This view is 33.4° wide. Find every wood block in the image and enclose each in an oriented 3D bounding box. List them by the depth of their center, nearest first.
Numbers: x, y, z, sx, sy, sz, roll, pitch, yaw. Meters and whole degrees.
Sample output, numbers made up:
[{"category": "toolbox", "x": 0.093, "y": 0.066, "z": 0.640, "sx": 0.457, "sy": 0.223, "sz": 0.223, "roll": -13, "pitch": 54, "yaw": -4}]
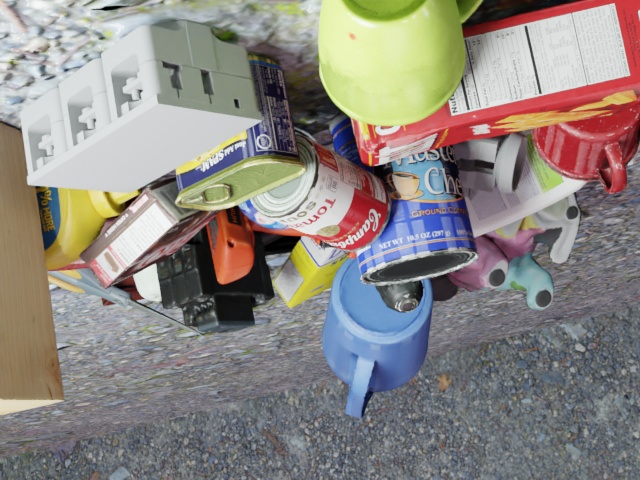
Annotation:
[{"category": "wood block", "x": -0.256, "y": 0.021, "z": 0.761, "sx": 0.090, "sy": 0.206, "sz": 0.090, "roll": -15, "pitch": 167, "yaw": 16}]

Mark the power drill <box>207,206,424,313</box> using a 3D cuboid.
[{"category": "power drill", "x": -0.007, "y": 0.001, "z": 1.000, "sx": 0.187, "sy": 0.184, "sz": 0.057, "roll": 0, "pitch": 129, "yaw": -17}]

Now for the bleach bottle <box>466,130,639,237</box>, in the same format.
[{"category": "bleach bottle", "x": 0.201, "y": -0.068, "z": 1.005, "sx": 0.251, "sy": 0.102, "sz": 0.068, "roll": -19, "pitch": -164, "yaw": 27}]

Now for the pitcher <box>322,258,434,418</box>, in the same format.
[{"category": "pitcher", "x": 0.064, "y": 0.100, "z": 1.218, "sx": 0.145, "sy": 0.149, "sz": 0.243, "roll": -27, "pitch": 164, "yaw": -7}]

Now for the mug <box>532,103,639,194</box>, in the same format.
[{"category": "mug", "x": 0.229, "y": -0.095, "z": 0.890, "sx": 0.093, "sy": 0.117, "sz": 0.081, "roll": -15, "pitch": 162, "yaw": 4}]

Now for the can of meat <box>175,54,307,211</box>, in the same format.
[{"category": "can of meat", "x": -0.065, "y": -0.077, "z": 0.776, "sx": 0.102, "sy": 0.084, "sz": 0.057, "roll": -22, "pitch": 163, "yaw": 40}]

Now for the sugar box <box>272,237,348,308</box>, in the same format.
[{"category": "sugar box", "x": 0.017, "y": 0.008, "z": 1.171, "sx": 0.093, "sy": 0.048, "sz": 0.176, "roll": -27, "pitch": 167, "yaw": -29}]

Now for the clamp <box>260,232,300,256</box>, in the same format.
[{"category": "clamp", "x": -0.080, "y": 0.002, "z": 1.197, "sx": 0.210, "sy": 0.036, "sz": 0.164, "roll": -14, "pitch": 166, "yaw": -5}]

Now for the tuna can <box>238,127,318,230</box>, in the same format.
[{"category": "tuna can", "x": -0.033, "y": -0.053, "z": 0.901, "sx": 0.086, "sy": 0.086, "sz": 0.034, "roll": -4, "pitch": 166, "yaw": -29}]

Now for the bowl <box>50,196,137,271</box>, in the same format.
[{"category": "bowl", "x": -0.216, "y": -0.018, "z": 0.959, "sx": 0.162, "sy": 0.055, "sz": 0.162, "roll": -11, "pitch": 167, "yaw": -3}]

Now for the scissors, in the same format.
[{"category": "scissors", "x": -0.220, "y": 0.050, "z": 1.127, "sx": 0.202, "sy": 0.016, "sz": 0.096, "roll": 18, "pitch": 154, "yaw": 10}]

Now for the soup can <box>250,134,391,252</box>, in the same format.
[{"category": "soup can", "x": 0.000, "y": -0.036, "z": 0.831, "sx": 0.069, "sy": 0.068, "sz": 0.102, "roll": -19, "pitch": 154, "yaw": 31}]

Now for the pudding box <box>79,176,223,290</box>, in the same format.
[{"category": "pudding box", "x": -0.125, "y": -0.012, "z": 0.846, "sx": 0.090, "sy": 0.039, "sz": 0.113, "roll": -41, "pitch": 175, "yaw": 24}]

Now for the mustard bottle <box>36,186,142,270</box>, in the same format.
[{"category": "mustard bottle", "x": -0.231, "y": -0.021, "z": 0.845, "sx": 0.192, "sy": 0.096, "sz": 0.058, "roll": -14, "pitch": 166, "yaw": 13}]

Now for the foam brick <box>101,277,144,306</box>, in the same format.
[{"category": "foam brick", "x": -0.216, "y": 0.038, "z": 1.202, "sx": 0.052, "sy": 0.051, "sz": 0.078, "roll": -8, "pitch": 167, "yaw": -26}]

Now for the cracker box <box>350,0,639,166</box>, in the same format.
[{"category": "cracker box", "x": 0.126, "y": -0.110, "z": 0.769, "sx": 0.214, "sy": 0.072, "sz": 0.164, "roll": -13, "pitch": 179, "yaw": 3}]

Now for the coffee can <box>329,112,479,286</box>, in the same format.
[{"category": "coffee can", "x": 0.071, "y": -0.042, "z": 0.914, "sx": 0.103, "sy": 0.140, "sz": 0.103, "roll": -11, "pitch": 167, "yaw": -3}]
